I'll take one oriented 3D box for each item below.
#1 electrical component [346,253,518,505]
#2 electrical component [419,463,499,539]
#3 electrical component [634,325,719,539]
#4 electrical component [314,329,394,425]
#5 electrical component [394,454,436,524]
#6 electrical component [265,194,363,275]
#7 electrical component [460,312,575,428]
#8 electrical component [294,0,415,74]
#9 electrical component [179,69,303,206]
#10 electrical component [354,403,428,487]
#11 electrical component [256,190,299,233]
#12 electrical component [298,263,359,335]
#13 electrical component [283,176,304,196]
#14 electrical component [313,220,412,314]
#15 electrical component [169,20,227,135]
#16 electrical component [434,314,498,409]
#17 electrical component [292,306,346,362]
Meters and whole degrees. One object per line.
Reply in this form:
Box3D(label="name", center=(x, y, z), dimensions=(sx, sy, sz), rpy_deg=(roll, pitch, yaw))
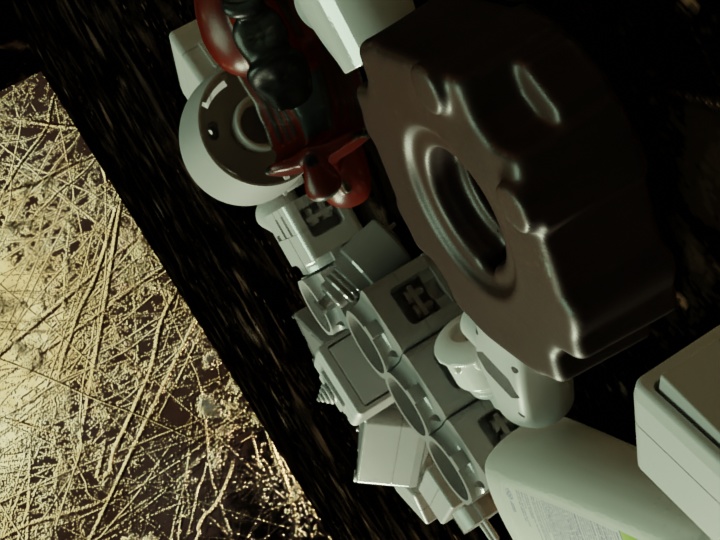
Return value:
Box3D(label="electrical component", center=(0.057, 0.076, 0.723), dimensions=(0.150, 0.062, 0.089), rpy_deg=(56, 167, 15))
Box3D(label="electrical component", center=(0.090, 0.191, 0.884), dimensions=(0.075, 0.047, 0.083), rpy_deg=(56, 167, 18))
Box3D(label="electrical component", center=(0.145, 0.063, 0.358), dimensions=(0.096, 0.062, 0.061), rpy_deg=(48, 163, 43))
Box3D(label="electrical component", center=(0.009, 0.073, 0.819), dimensions=(0.061, 0.096, 0.061), rpy_deg=(57, 167, 11))
Box3D(label="electrical component", center=(0.055, 0.182, 1.000), dimensions=(0.066, 0.047, 0.076), rpy_deg=(37, 154, 59))
Box3D(label="electrical component", center=(-0.036, -0.033, 0.858), dimensions=(0.055, 0.050, 0.089), rpy_deg=(61, 167, -5))
Box3D(label="electrical component", center=(0.081, 0.034, 0.580), dimensions=(0.079, 0.043, 0.077), rpy_deg=(48, 163, 41))
Box3D(label="electrical component", center=(-0.011, -0.140, 0.537), dimensions=(0.077, 0.044, 0.079), rpy_deg=(62, 167, -10))
Box3D(label="electrical component", center=(-0.076, -0.098, 0.763), dimensions=(0.099, 0.099, 0.064), rpy_deg=(61, 161, -6))
Box3D(label="electrical component", center=(0.030, 0.125, 0.884), dimensions=(0.061, 0.061, 0.096), rpy_deg=(-87, 3, -50))
Box3D(label="electrical component", center=(-0.057, -0.040, 0.950), dimensions=(0.065, 0.044, 0.044), rpy_deg=(43, 160, 38))
Box3D(label="electrical component", center=(-0.012, 0.017, 0.868), dimensions=(0.050, 0.056, 0.089), rpy_deg=(60, 167, -4))
Box3D(label="electrical component", center=(-0.088, -0.094, 0.907), dimensions=(0.058, 0.057, 0.078), rpy_deg=(41, 158, 54))
Box3D(label="electrical component", center=(0.000, 0.000, 0.749), dimensions=(0.040, 0.078, 0.040), rpy_deg=(47, 177, 3))
Box3D(label="electrical component", center=(-0.104, -0.158, 0.813), dimensions=(0.061, 0.062, 0.096), rpy_deg=(56, 167, 16))
Box3D(label="electrical component", center=(0.077, 0.058, 0.650), dimensions=(0.062, 0.048, 0.048), rpy_deg=(59, 169, -30))
Box3D(label="electrical component", center=(-0.007, 0.064, 0.940), dimensions=(0.096, 0.061, 0.061), rpy_deg=(38, 155, 58))
